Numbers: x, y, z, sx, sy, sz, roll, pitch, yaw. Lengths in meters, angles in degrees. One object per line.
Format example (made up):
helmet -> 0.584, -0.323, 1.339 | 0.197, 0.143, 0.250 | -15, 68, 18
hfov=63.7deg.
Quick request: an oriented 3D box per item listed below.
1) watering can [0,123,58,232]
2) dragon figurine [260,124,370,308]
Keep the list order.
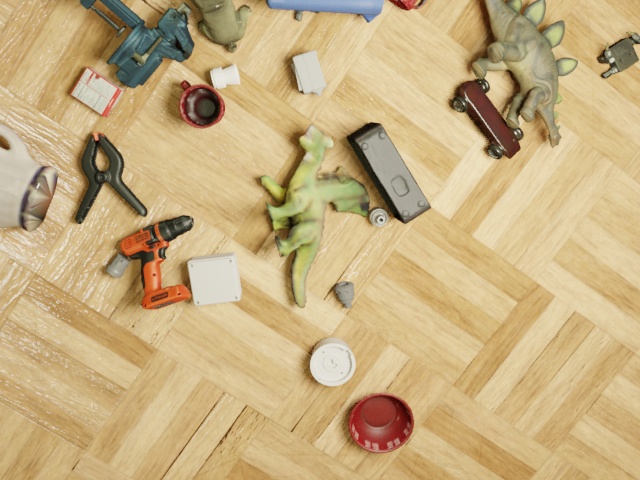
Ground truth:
watering can -> -0.717, -0.081, 1.134 | 0.224, 0.105, 0.345 | 21, 98, -6
dragon figurine -> 0.004, -0.059, 1.175 | 0.243, 0.124, 0.404 | -18, 109, -7
